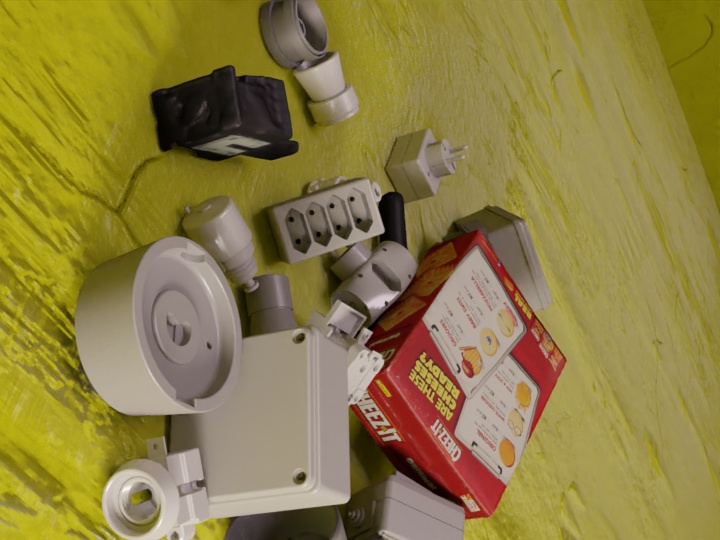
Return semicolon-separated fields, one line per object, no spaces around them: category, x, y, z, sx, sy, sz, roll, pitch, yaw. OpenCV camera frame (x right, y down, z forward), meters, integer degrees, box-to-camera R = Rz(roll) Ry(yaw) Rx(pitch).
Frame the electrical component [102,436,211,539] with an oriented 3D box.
electrical component;-0.122;0.134;0.644;0.055;0.048;0.066;2;76;-71

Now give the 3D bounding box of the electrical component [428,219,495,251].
electrical component;0.108;-0.009;1.142;0.058;0.057;0.078;-124;-163;-53

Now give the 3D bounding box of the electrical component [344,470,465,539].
electrical component;0.031;0.207;0.874;0.096;0.062;0.061;29;47;-23

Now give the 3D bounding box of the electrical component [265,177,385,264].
electrical component;-0.033;-0.042;0.885;0.076;0.083;0.047;-163;-125;-75

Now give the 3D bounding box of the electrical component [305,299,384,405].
electrical component;-0.020;0.069;0.844;0.081;0.064;0.042;-56;144;1

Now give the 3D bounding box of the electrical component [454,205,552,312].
electrical component;0.161;-0.009;1.221;0.108;0.056;0.108;-134;-158;-73

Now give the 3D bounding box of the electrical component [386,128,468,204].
electrical component;0.076;-0.114;1.125;0.047;0.077;0.065;61;30;-29

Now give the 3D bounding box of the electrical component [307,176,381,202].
electrical component;-0.012;-0.061;0.938;0.048;0.062;0.048;38;45;-52

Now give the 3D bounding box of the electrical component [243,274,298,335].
electrical component;-0.066;0.036;0.809;0.044;0.044;0.065;19;56;-60

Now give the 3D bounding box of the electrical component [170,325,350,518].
electrical component;-0.065;0.101;0.701;0.056;0.109;0.108;38;45;-57

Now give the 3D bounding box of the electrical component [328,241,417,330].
electrical component;0.000;0.000;0.948;0.079;0.043;0.077;47;51;-4

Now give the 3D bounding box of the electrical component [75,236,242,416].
electrical component;-0.128;0.038;0.659;0.108;0.060;0.108;38;45;-52

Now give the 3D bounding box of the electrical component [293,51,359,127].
electrical component;-0.030;-0.163;0.971;0.055;0.045;0.045;65;28;-23

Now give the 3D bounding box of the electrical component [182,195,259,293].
electrical component;-0.096;-0.017;0.773;0.078;0.040;0.040;62;29;-29
